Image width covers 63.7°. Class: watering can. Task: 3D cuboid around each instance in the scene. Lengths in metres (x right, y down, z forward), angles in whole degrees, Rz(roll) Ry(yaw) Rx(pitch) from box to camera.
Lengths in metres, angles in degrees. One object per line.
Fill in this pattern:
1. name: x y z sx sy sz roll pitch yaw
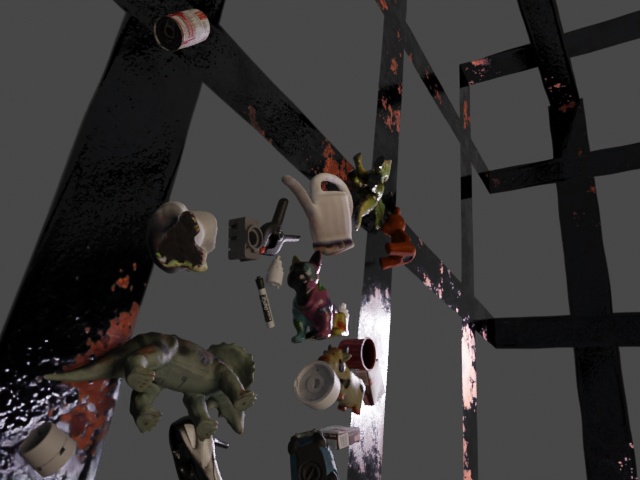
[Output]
1. watering can: 0.004 -0.069 1.367 0.348 0.103 0.225 -4 86 -60

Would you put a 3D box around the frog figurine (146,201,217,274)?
1. frog figurine: -0.255 -0.011 0.960 0.136 0.123 0.161 59 1 -19

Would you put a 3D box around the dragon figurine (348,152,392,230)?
1. dragon figurine: 0.177 -0.133 1.685 0.238 0.122 0.420 60 37 -44
